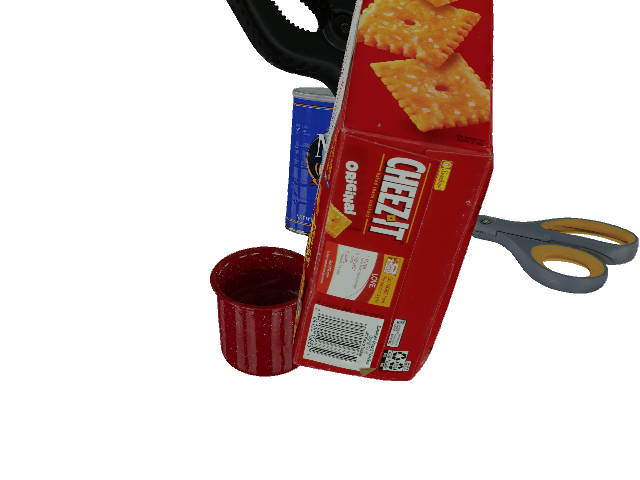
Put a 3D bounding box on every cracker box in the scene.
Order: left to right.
[{"bbox_3d":[0.042,-0.060,0.550,0.072,0.213,0.164,11,-43,0],"label":"cracker box"}]

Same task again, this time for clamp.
[{"bbox_3d":[0.012,-0.136,0.775,0.209,0.164,0.036,26,-29,-16],"label":"clamp"}]

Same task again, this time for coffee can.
[{"bbox_3d":[0.019,-0.079,1.075,0.103,0.140,0.103,4,12,-1],"label":"coffee can"}]

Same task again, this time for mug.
[{"bbox_3d":[-0.039,0.059,0.940,0.117,0.081,0.093,-28,43,-36],"label":"mug"}]

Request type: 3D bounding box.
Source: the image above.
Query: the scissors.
[{"bbox_3d":[0.123,0.001,0.765,0.202,0.016,0.096,6,30,14],"label":"scissors"}]
